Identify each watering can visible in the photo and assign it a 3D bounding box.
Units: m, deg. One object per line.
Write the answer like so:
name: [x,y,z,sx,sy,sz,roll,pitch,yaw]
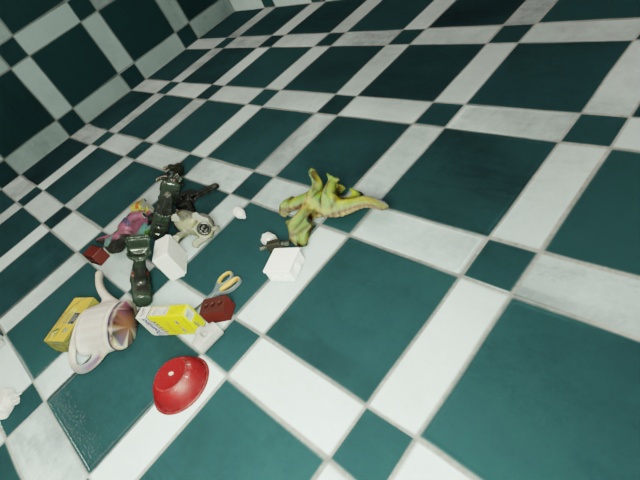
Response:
watering can: [-0.654,0.228,1.565,0.223,0.102,0.356,-13,54,21]

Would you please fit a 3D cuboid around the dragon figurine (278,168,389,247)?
dragon figurine: [0.005,-0.077,1.540,0.243,0.120,0.415,-55,39,-3]
